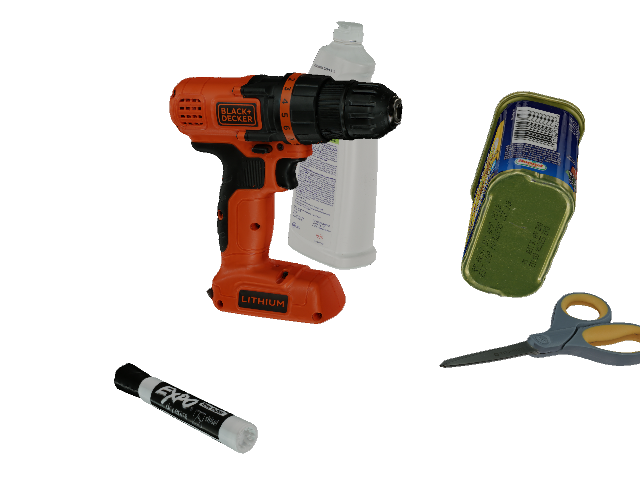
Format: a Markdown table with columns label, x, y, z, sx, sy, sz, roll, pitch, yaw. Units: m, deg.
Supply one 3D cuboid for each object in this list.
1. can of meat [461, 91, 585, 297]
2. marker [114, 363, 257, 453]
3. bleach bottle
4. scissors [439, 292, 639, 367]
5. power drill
| label | x | y | z | sx | sy | sz | roll | pitch | yaw |
| --- | --- | --- | --- | --- | --- | --- | --- | --- | --- |
| can of meat | 0.125 | -0.026 | 0.663 | 0.057 | 0.102 | 0.084 | 15 | 42 | 4 |
| marker | -0.088 | 0.103 | 0.668 | 0.121 | 0.020 | 0.020 | 18 | 11 | 39 |
| bleach bottle | 0.023 | -0.103 | 1.134 | 0.067 | 0.251 | 0.103 | -12 | 25 | -43 |
| scissors | 0.177 | 0.073 | 0.868 | 0.201 | 0.016 | 0.096 | 2 | 32 | -16 |
| power drill | -0.023 | -0.034 | 0.811 | 0.185 | 0.188 | 0.057 | 6 | 19 | 26 |
